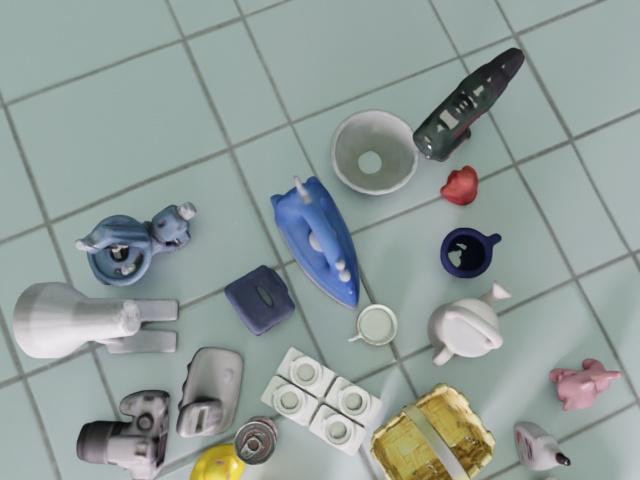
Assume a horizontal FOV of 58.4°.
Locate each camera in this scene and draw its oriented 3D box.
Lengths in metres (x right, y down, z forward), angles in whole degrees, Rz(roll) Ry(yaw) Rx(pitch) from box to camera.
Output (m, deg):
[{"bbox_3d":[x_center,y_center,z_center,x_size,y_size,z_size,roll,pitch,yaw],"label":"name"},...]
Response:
[{"bbox_3d":[-0.331,0.325,0.960,0.137,0.101,0.143,4,79,-2],"label":"camera"}]

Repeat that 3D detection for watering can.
[{"bbox_3d":[0.254,0.142,0.972,0.101,0.194,0.173,20,79,2],"label":"watering can"}]

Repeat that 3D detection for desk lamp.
[{"bbox_3d":[-0.355,0.132,0.939,0.203,0.213,0.118,-1,79,-2],"label":"desk lamp"}]

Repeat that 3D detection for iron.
[{"bbox_3d":[0.009,0.004,1.015,0.119,0.141,0.258,-28,82,-7],"label":"iron"}]

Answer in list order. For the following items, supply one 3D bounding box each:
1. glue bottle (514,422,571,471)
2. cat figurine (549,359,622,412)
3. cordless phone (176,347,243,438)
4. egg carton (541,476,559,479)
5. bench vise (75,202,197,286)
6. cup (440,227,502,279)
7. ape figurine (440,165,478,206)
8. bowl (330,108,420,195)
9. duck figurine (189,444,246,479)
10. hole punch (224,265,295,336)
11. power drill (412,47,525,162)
[{"bbox_3d":[0.371,0.350,0.948,0.037,0.173,0.078,-9,79,-4],"label":"glue bottle"},{"bbox_3d":[0.462,0.253,0.999,0.128,0.117,0.067,-17,80,-5],"label":"cat figurine"},{"bbox_3d":[-0.186,0.249,0.938,0.094,0.185,0.148,7,79,-1],"label":"cordless phone"},{"bbox_3d":[0.397,0.489,0.976,0.107,0.069,0.150,-30,82,-7],"label":"egg carton"},{"bbox_3d":[-0.318,-0.014,0.965,0.121,0.219,0.207,38,80,5],"label":"bench vise"},{"bbox_3d":[0.268,0.024,1.046,0.118,0.095,0.091,-26,81,-7],"label":"cup"},{"bbox_3d":[0.266,-0.106,1.072,0.078,0.092,0.076,-23,81,-6],"label":"ape figurine"},{"bbox_3d":[0.100,-0.158,1.084,0.167,0.074,0.167,0,79,-2],"label":"bowl"},{"bbox_3d":[-0.175,0.393,0.961,0.104,0.086,0.077,-35,82,-8],"label":"duck figurine"},{"bbox_3d":[-0.105,0.104,1.017,0.101,0.091,0.108,-36,83,-8],"label":"hole punch"},{"bbox_3d":[0.253,-0.227,1.036,0.230,0.208,0.075,-44,83,-9],"label":"power drill"}]
